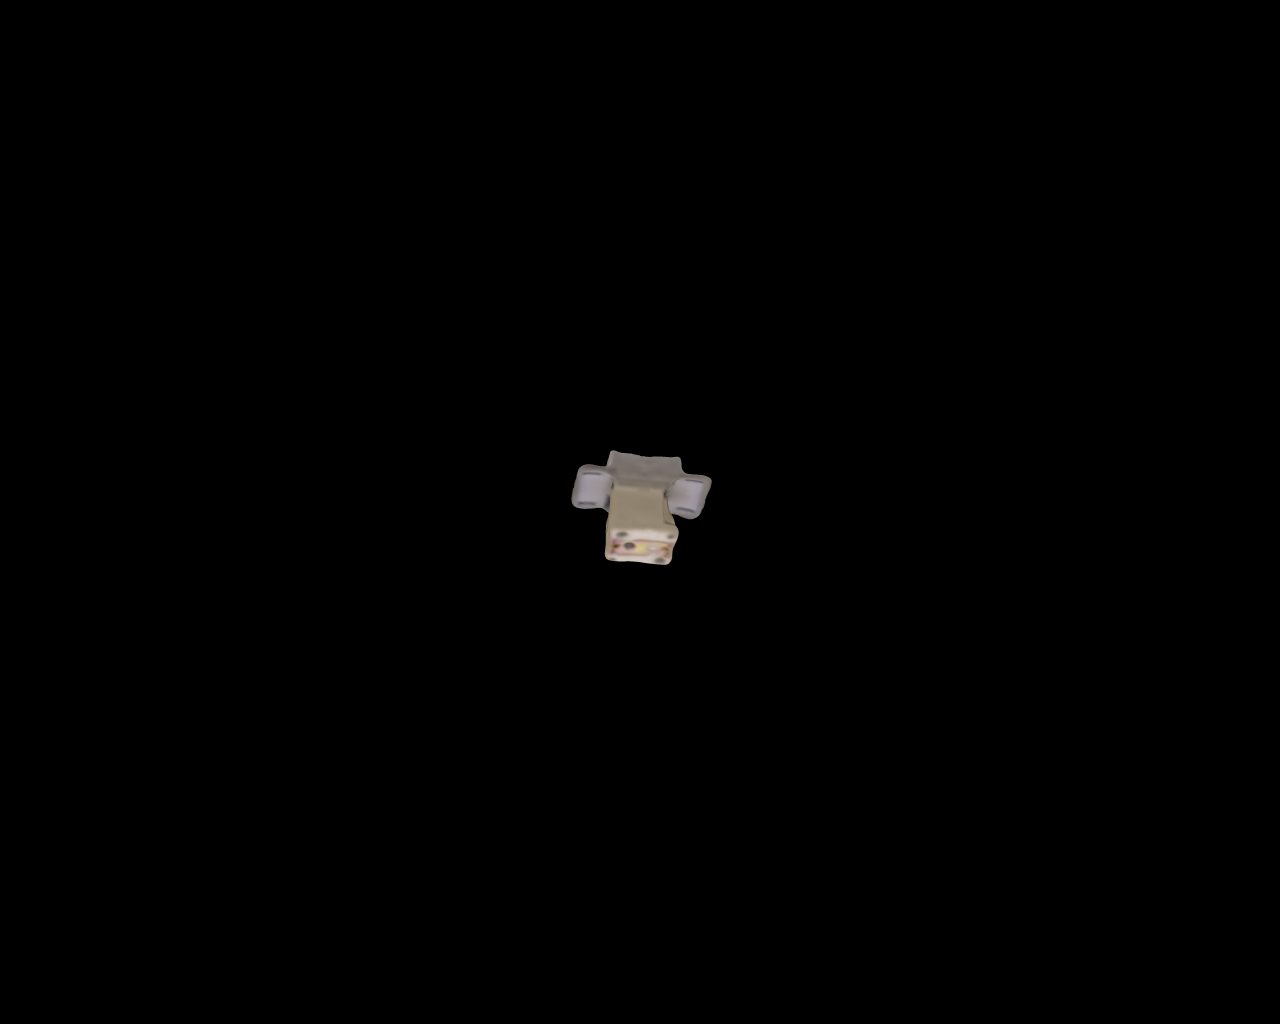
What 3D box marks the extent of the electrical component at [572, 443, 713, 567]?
[{"bbox_3d":[0.001,-0.003,0.650,0.081,0.064,0.042,5,-36,-7],"label":"electrical component"}]
